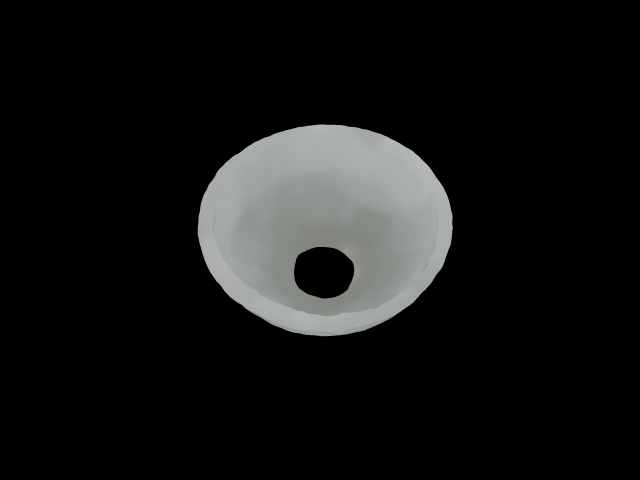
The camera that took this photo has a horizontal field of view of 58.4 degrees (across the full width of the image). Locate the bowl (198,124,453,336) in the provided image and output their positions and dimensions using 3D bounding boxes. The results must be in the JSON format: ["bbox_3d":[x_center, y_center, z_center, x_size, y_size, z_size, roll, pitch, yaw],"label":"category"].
[{"bbox_3d":[0.004,0.001,0.400,0.167,0.075,0.167,0,54,0],"label":"bowl"}]
